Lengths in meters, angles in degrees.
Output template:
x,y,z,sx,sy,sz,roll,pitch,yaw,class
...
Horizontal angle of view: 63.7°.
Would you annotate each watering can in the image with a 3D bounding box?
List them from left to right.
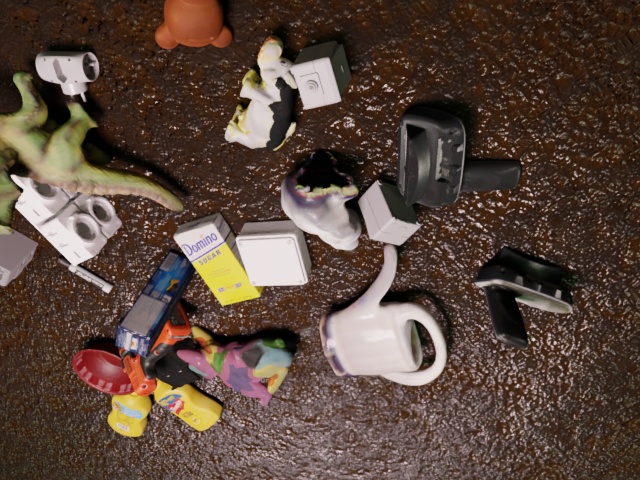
x,y,z,sx,sy,sz,roll,pitch,yaw,class
0.099,0.151,0.936,0.223,0.106,0.341,-13,123,22,watering can

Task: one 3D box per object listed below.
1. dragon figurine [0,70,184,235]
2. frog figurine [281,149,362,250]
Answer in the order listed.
x,y,z,sx,sy,sz,roll,pitch,yaw,class
-0.427,-0.100,0.772,0.408,0.248,0.120,35,140,-9,dragon figurine
0.002,-0.041,0.818,0.139,0.124,0.155,32,145,30,frog figurine
